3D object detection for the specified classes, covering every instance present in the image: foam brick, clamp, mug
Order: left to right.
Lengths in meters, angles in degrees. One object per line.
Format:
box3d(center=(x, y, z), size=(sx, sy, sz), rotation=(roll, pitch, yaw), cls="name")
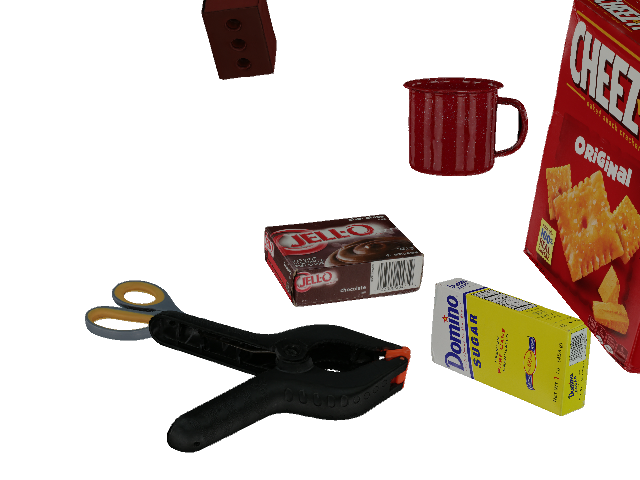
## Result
box3d(center=(-0.072, -0.192, 0.964), size=(0.053, 0.051, 0.078), rotation=(-6, -42, 7), cls="foam brick")
box3d(center=(-0.025, 0.090, 0.672), size=(0.171, 0.039, 0.120), rotation=(2, 38, -7), cls="clamp")
box3d(center=(0.136, -0.107, 1.006), size=(0.117, 0.081, 0.093), rotation=(3, 16, 12), cls="mug")

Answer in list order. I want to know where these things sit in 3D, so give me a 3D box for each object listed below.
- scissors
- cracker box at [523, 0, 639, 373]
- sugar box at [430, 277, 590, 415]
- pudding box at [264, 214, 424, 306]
box3d(center=(-0.124, 0.072, 1.035), size=(0.201, 0.016, 0.096), rotation=(3, 32, -4), cls="scissors")
box3d(center=(0.218, -0.041, 0.739), size=(0.072, 0.214, 0.164), rotation=(-7, 34, -15), cls="cracker box")
box3d(center=(0.191, 0.106, 1.098), size=(0.048, 0.093, 0.177), rotation=(-12, 20, -42), cls="sugar box")
box3d(center=(0.018, 0.015, 0.890), size=(0.113, 0.039, 0.090), rotation=(-5, 25, -17), cls="pudding box")
